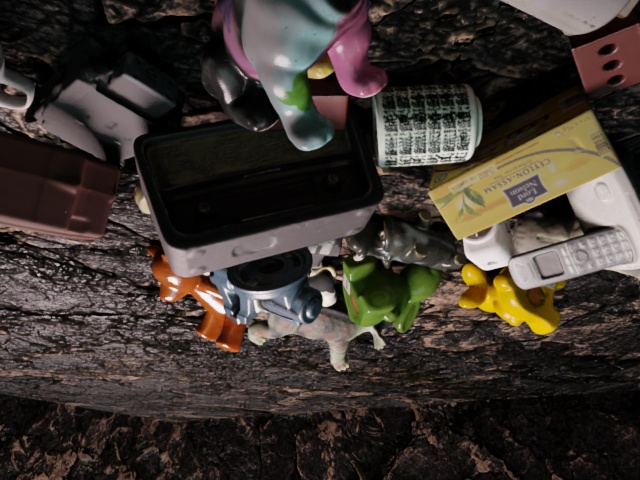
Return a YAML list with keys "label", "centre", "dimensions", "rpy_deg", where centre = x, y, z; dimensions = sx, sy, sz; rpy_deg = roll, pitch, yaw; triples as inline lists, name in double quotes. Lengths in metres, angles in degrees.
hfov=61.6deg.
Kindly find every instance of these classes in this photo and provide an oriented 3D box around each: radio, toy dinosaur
- label: "radio"
  centre: [-0.059, -0.054, 0.548]
  dimensions: [0.230, 0.131, 0.073]
  rpy_deg: [-15, 159, -16]
- label: "toy dinosaur"
  centre: [-0.021, 0.148, 1.073]
  dimensions: [0.405, 0.131, 0.192]
  rpy_deg: [13, 135, -9]

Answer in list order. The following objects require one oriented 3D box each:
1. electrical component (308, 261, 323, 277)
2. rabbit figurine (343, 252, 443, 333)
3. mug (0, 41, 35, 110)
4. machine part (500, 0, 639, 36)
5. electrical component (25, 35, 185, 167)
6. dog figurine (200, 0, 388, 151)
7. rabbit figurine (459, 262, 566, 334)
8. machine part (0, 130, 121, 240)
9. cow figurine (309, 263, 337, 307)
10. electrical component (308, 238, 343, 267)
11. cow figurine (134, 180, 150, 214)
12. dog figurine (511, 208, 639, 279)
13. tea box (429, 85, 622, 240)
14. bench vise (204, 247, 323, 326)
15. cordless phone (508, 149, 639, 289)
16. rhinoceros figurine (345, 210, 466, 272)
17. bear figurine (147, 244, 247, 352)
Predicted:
- label: "electrical component"
  centre: [-0.044, 0.034, 0.892]
  dimensions: [0.094, 0.021, 0.063]
  rpy_deg: [-14, 108, 16]
- label: "rabbit figurine"
  centre: [0.136, 0.093, 0.933]
  dimensions: [0.170, 0.121, 0.158]
  rpy_deg: [-16, 135, -12]
- label: "mug"
  centre: [-0.322, -0.148, 0.490]
  dimensions: [0.109, 0.080, 0.107]
  rpy_deg: [10, 167, -31]
- label: "machine part"
  centre: [0.134, -0.204, 0.365]
  dimensions: [0.243, 0.079, 0.079]
  rpy_deg: [12, 152, -25]
- label: "electrical component"
  centre: [-0.205, -0.135, 0.533]
  dimensions: [0.134, 0.058, 0.114]
  rpy_deg: [-19, 150, 36]
- label: "dog figurine"
  centre: [-0.033, -0.187, 0.369]
  dimensions: [0.192, 0.108, 0.219]
  rpy_deg: [29, 149, 38]
- label: "rabbit figurine"
  centre: [0.330, 0.102, 0.975]
  dimensions: [0.162, 0.122, 0.173]
  rpy_deg: [8, 172, -11]
- label: "machine part"
  centre: [-0.321, -0.061, 0.562]
  dimensions: [0.201, 0.087, 0.201]
  rpy_deg: [15, 177, -22]
- label: "cow figurine"
  centre: [-0.054, 0.074, 0.956]
  dimensions: [0.167, 0.068, 0.098]
  rpy_deg: [0, 155, 1]
- label: "electrical component"
  centre: [-0.002, -0.002, 0.821]
  dimensions: [0.075, 0.048, 0.119]
  rpy_deg: [4, 155, -6]
- label: "cow figurine"
  centre: [-0.117, -0.067, 0.629]
  dimensions: [0.195, 0.127, 0.085]
  rpy_deg: [-11, 157, -10]
- label: "dog figurine"
  centre: [0.376, -0.026, 0.736]
  dimensions: [0.191, 0.121, 0.172]
  rpy_deg: [15, 120, 10]
- label: "tea box"
  centre: [0.205, -0.079, 0.559]
  dimensions: [0.170, 0.098, 0.068]
  rpy_deg: [-28, 107, 31]
- label: "bench vise"
  centre: [-0.097, 0.019, 0.765]
  dimensions: [0.224, 0.129, 0.240]
  rpy_deg: [28, 137, 43]
- label: "cordless phone"
  centre: [0.314, -0.020, 0.672]
  dimensions: [0.184, 0.146, 0.089]
  rpy_deg: [-24, -177, 34]
- label: "rhinoceros figurine"
  centre: [0.132, 0.003, 0.817]
  dimensions: [0.190, 0.073, 0.112]
  rpy_deg: [10, 163, -24]
- label: "bear figurine"
  centre: [-0.209, 0.091, 0.899]
  dimensions: [0.195, 0.132, 0.120]
  rpy_deg: [31, 167, -39]
